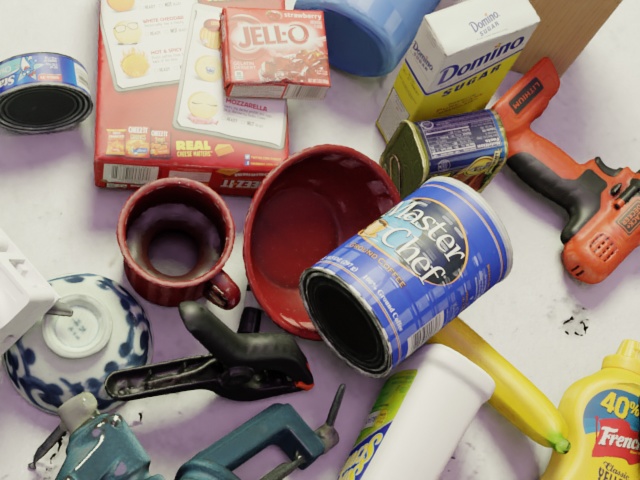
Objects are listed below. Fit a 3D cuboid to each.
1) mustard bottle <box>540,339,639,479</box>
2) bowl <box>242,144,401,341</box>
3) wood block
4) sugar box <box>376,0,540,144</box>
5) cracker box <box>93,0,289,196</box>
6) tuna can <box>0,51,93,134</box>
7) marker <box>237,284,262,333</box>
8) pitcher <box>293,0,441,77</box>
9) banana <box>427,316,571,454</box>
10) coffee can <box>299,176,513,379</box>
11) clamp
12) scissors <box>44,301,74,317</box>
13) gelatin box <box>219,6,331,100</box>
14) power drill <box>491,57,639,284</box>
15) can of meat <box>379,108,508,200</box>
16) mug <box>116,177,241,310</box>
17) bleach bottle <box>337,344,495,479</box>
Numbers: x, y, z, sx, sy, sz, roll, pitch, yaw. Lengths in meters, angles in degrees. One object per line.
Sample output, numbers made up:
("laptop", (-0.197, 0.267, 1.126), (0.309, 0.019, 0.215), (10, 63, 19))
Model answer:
("mustard bottle", (0.239, 0.172, 0.894), (0.096, 0.058, 0.191), (28, 66, -14))
("bowl", (-0.006, 0.001, 0.891), (0.161, 0.055, 0.162), (-2, 95, -32))
("wood block", (0.216, -0.237, 0.956), (0.090, 0.206, 0.090), (16, 68, -4))
("sugar box", (0.114, -0.141, 0.919), (0.093, 0.176, 0.048), (-23, 76, -18))
("cracker box", (-0.113, -0.148, 0.937), (0.164, 0.072, 0.213), (2, 69, -12))
("tuna can", (-0.236, -0.123, 0.897), (0.086, 0.086, 0.034), (-7, 71, -13))
("marker", (-0.052, 0.029, 0.913), (0.020, 0.020, 0.121), (12, 70, -6))
("pitcher", (0.066, -0.277, 0.993), (0.145, 0.149, 0.242), (38, 70, -21))
("banana", (0.141, 0.108, 0.891), (0.037, 0.069, 0.198), (-43, 61, -9))
("coffee can", (0.069, 0.028, 0.846), (0.140, 0.103, 0.103), (-36, 80, -25))
("clamp", (-0.069, 0.091, 0.831), (0.171, 0.120, 0.039), (5, 57, -34))
("scissors", (-0.283, 0.018, 0.845), (0.202, 0.016, 0.096), (-1, 60, 9))
("gelatin box", (-0.039, -0.158, 0.901), (0.089, 0.030, 0.073), (0, 70, -16))
("power drill", (0.246, -0.078, 0.985), (0.188, 0.057, 0.184), (45, 69, 7))
("can of meat", (0.108, -0.070, 0.934), (0.083, 0.102, 0.057), (-12, 72, -17))
("mug", (-0.111, 0.014, 0.873), (0.117, 0.082, 0.093), (39, 68, 5))
("bleach bottle", (0.041, 0.203, 0.823), (0.068, 0.103, 0.250), (35, 68, -8))
